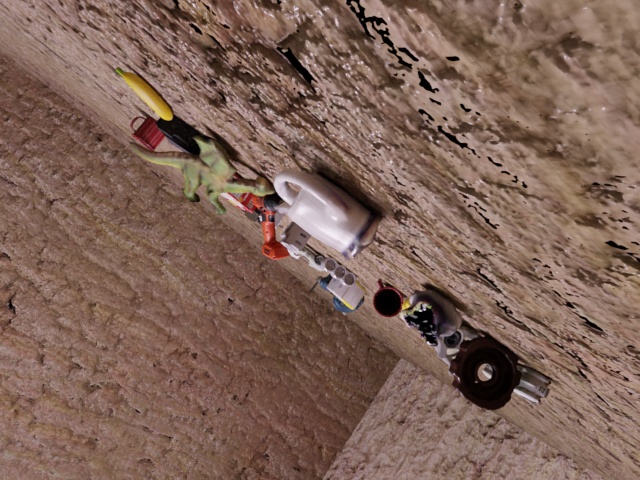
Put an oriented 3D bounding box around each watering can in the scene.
[{"bbox_3d":[0.003,-0.052,1.039,0.224,0.105,0.345,35,170,-1],"label":"watering can"}]

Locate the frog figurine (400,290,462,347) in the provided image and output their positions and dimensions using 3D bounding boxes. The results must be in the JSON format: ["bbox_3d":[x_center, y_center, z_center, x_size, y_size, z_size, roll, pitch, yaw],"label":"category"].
[{"bbox_3d":[0.287,0.176,1.272,0.138,0.121,0.160,20,-161,31],"label":"frog figurine"}]

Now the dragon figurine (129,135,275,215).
[{"bbox_3d":[-0.309,-0.205,1.366,0.409,0.125,0.238,28,145,-11],"label":"dragon figurine"}]
